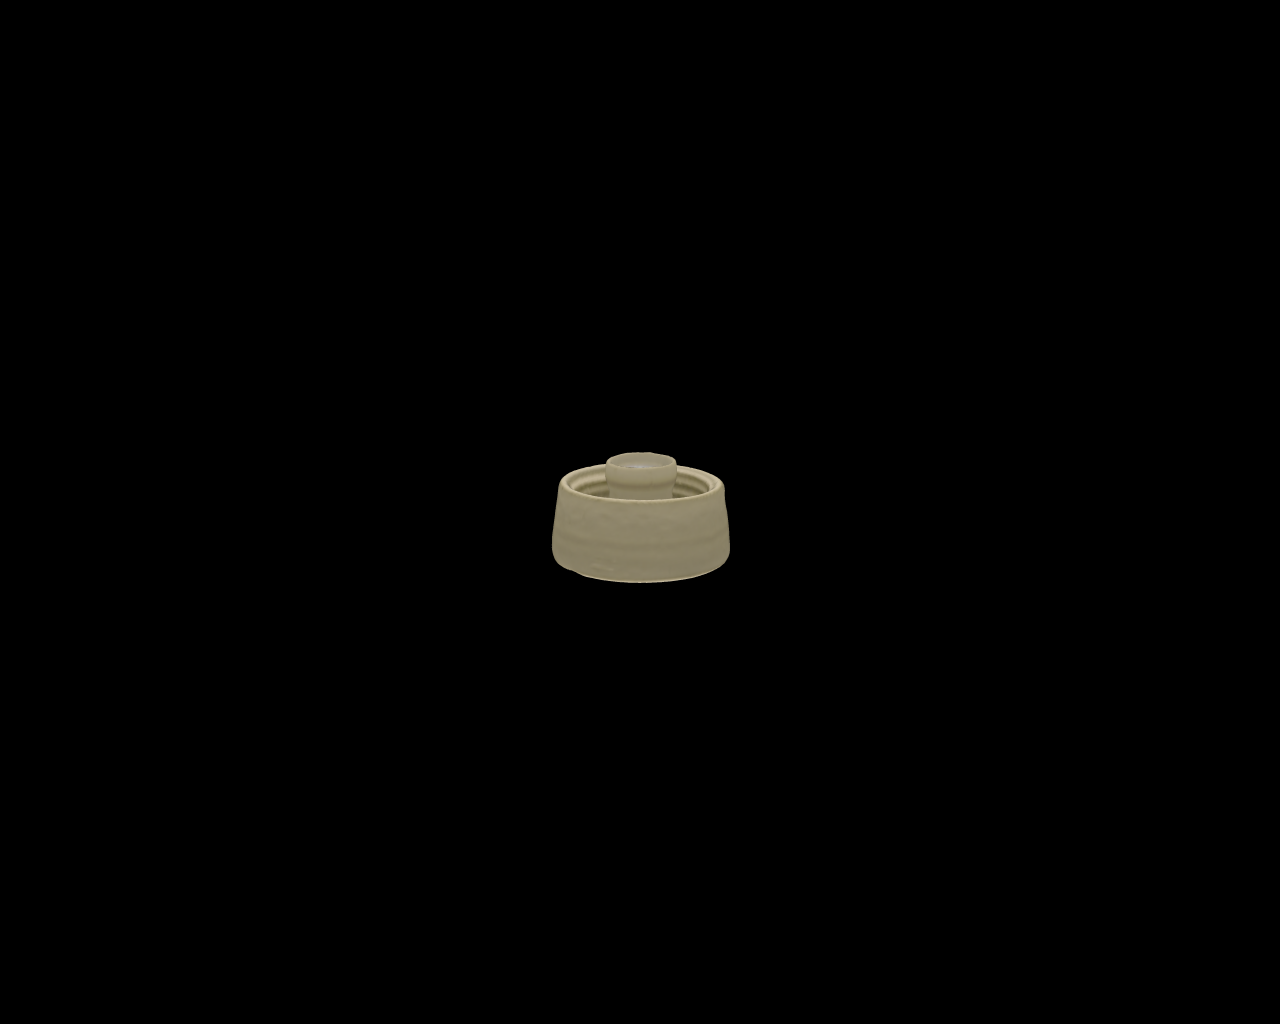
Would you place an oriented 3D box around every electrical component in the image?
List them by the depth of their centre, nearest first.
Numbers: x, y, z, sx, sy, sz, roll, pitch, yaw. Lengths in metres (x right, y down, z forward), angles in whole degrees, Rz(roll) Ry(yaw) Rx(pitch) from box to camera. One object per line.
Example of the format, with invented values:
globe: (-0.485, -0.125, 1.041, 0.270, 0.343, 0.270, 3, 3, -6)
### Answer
electrical component: (0.001, -0.003, 0.650, 0.108, 0.060, 0.108, 0, 16, 0)
